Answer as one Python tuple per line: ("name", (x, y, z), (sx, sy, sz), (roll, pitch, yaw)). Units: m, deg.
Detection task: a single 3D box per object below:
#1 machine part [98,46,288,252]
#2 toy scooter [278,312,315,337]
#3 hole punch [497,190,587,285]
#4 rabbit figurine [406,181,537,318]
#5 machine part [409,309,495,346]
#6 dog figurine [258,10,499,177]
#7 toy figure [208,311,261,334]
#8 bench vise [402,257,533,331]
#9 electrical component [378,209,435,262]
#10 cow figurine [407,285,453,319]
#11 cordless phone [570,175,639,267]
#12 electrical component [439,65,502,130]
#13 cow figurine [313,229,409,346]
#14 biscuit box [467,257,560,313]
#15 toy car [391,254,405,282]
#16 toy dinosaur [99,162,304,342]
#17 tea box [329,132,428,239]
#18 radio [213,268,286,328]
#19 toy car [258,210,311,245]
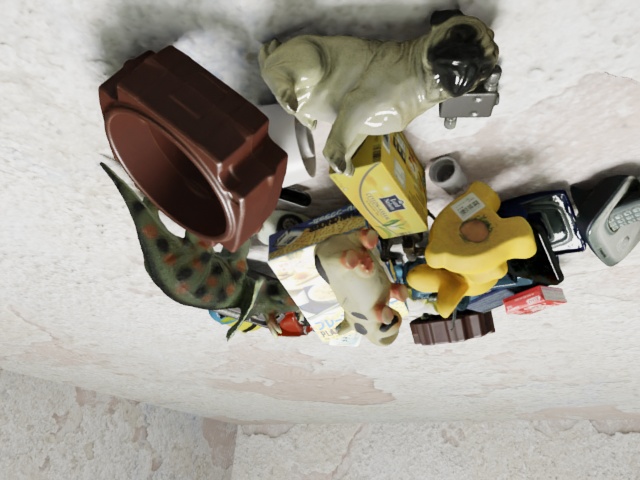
("machine part", (-0.143, -0.092, 0.600), (0.201, 0.087, 0.201), (38, 154, 6))
("toy scooter", (-0.072, 0.187, 1.264), (0.135, 0.075, 0.183), (-4, 157, 14))
("hole punch", (0.308, -0.008, 0.777), (0.116, 0.092, 0.142), (12, 141, 58))
("rabbit figurine", (0.209, 0.033, 0.738), (0.162, 0.122, 0.173), (-43, 150, -4))
("machine part", (0.281, 0.183, 1.144), (0.179, 0.056, 0.179), (-10, 176, -1))
("dog figurine", (0.053, -0.175, 0.524), (0.190, 0.121, 0.172), (-40, 98, 10))
("toy figure", (-0.193, 0.159, 1.220), (0.089, 0.082, 0.180), (-7, 149, 25))
("bench vise", (0.258, 0.067, 0.923), (0.241, 0.129, 0.223), (-8, 154, 32))
("electrical component", (0.129, -0.015, 0.791), (0.078, 0.102, 0.045), (-15, 142, 27))
("cow figurine", (0.197, 0.122, 1.093), (0.167, 0.068, 0.098), (25, 148, -35))
("cordless phone", (0.446, -0.042, 0.714), (0.184, 0.089, 0.146), (-20, 144, 33))
("electrical component", (0.165, -0.155, 0.593), (0.063, 0.021, 0.094), (1, 153, 5))
("cow figurine", (0.055, 0.076, 0.761), (0.127, 0.085, 0.194), (1, 131, 50))
("biscuit box", (0.342, 0.075, 0.986), (0.063, 0.059, 0.202), (16, 152, -22))
("toy car", (0.089, 0.097, 0.993), (0.162, 0.103, 0.109), (-15, 152, 2))
("toy dinosaur", (-0.194, 0.044, 0.865), (0.131, 0.192, 0.404), (-22, 144, 39))
("tea box", (0.078, -0.082, 0.670), (0.068, 0.098, 0.169), (-10, 149, 25))
("radio", (-0.181, 0.102, 1.073), (0.230, 0.073, 0.131), (21, 152, -8))
("toy car", (-0.002, -0.003, 0.892), (0.202, 0.056, 0.073), (10, 146, -13))
